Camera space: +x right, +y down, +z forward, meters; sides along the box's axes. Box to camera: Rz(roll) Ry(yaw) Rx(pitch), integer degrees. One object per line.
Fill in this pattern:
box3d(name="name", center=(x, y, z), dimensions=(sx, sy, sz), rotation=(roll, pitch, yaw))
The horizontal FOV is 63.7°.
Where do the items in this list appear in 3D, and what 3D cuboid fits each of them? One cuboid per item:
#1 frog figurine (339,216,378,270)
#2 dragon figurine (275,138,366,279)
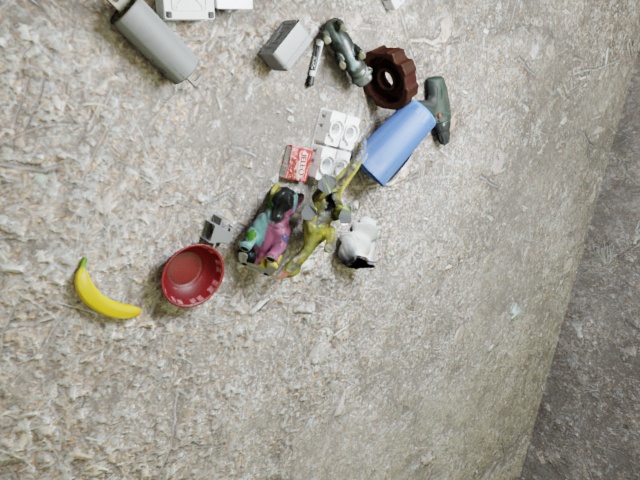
box3d(name="frog figurine", center=(0.117, 0.004, 1.571), dimensions=(0.136, 0.121, 0.162), rotation=(17, 60, -35))
box3d(name="dragon figurine", center=(0.004, -0.069, 1.368), dimensions=(0.122, 0.240, 0.416), rotation=(33, 70, -7))
